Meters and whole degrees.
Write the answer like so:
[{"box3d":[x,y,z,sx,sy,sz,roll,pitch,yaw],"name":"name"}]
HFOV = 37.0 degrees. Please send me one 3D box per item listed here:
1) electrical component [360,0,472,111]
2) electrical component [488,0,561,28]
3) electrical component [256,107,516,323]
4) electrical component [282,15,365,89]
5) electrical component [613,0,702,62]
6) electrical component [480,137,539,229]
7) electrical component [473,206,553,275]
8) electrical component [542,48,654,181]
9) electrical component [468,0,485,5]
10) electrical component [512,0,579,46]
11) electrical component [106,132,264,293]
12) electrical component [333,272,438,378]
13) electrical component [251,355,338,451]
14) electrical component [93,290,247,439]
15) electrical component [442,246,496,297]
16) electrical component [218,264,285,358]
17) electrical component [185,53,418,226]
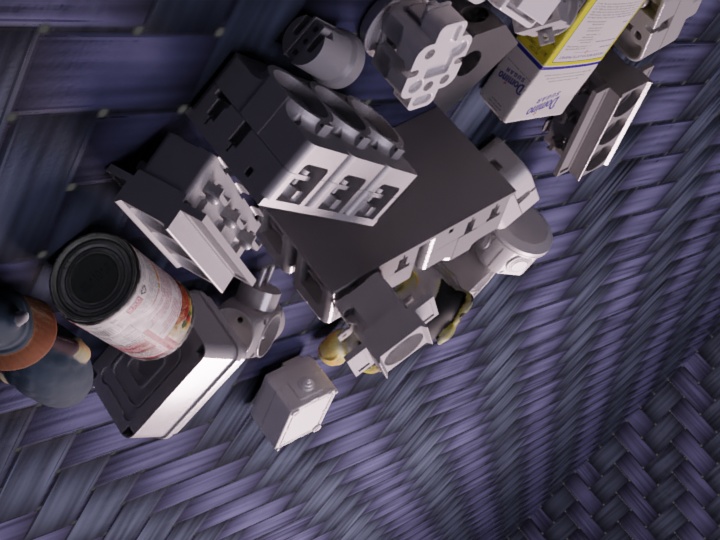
[{"box3d":[0.037,-0.161,0.759,0.058,0.057,0.078,-23,153,-34],"name":"electrical component"},{"box3d":[0.128,-0.228,0.768,0.096,0.061,0.062,-48,156,20],"name":"electrical component"},{"box3d":[0.019,-0.046,0.887,0.186,0.105,0.060,-29,155,-24],"name":"electrical component"},{"box3d":[-0.025,-0.146,0.717,0.040,0.040,0.046,-47,152,17],"name":"electrical component"},{"box3d":[0.265,-0.242,0.963,0.059,0.053,0.095,-31,156,-20],"name":"electrical component"},{"box3d":[0.135,-0.082,1.065,0.059,0.053,0.095,-40,158,2],"name":"electrical component"},{"box3d":[0.164,-0.037,1.164,0.080,0.080,0.051,-18,155,-41],"name":"electrical component"},{"box3d":[0.230,-0.155,1.060,0.079,0.063,0.121,-27,155,-26],"name":"electrical component"},{"box3d":[0.068,-0.216,0.703,0.058,0.057,0.078,-48,156,20],"name":"electrical component"},{"box3d":[0.143,-0.208,0.840,0.048,0.066,0.055,-11,180,28],"name":"electrical component"},{"box3d":[-0.114,-0.040,0.746,0.063,0.079,0.121,-58,161,-13],"name":"electrical component"},{"box3d":[0.017,0.040,0.817,0.081,0.063,0.042,-36,159,-6],"name":"electrical component"},{"box3d":[-0.072,0.135,1.145,0.062,0.061,0.096,-23,152,-34],"name":"electrical component"},{"box3d":[-0.157,0.077,0.883,0.113,0.078,0.057,-47,154,18],"name":"electrical component"},{"box3d":[0.109,0.018,1.199,0.099,0.064,0.099,-33,157,-16],"name":"electrical component"},{"box3d":[-0.092,0.032,0.935,0.079,0.044,0.077,-69,167,12],"name":"electrical component"},{"box3d":[-0.033,-0.089,0.744,0.061,0.089,0.150,-47,157,19],"name":"electrical component"}]
